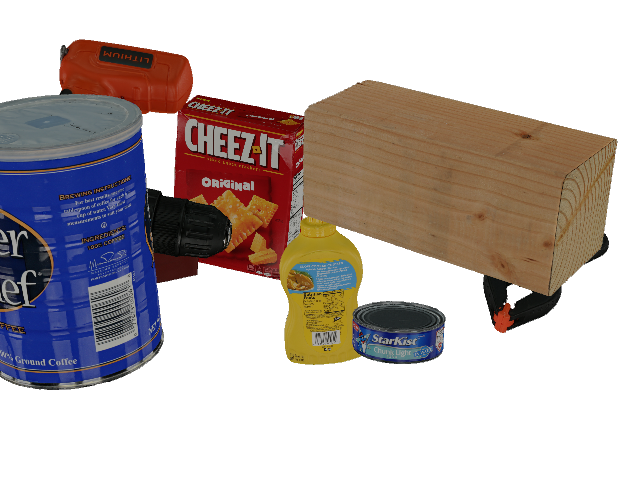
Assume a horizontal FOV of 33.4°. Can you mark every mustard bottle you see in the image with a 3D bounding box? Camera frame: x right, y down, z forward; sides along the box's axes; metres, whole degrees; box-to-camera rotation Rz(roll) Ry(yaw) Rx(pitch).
[{"bbox_3d":[0.001,0.048,1.235,0.096,0.192,0.058,-4,22,-1],"label":"mustard bottle"}]

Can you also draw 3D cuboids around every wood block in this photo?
[{"bbox_3d":[0.096,-0.045,0.778,0.206,0.090,0.090,19,32,31],"label":"wood block"}]

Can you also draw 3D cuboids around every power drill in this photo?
[{"bbox_3d":[-0.149,-0.069,0.815,0.184,0.187,0.057,10,-42,-3],"label":"power drill"}]

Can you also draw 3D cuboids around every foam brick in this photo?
[{"bbox_3d":[-0.167,0.010,1.068,0.078,0.051,0.053,-11,22,-28],"label":"foam brick"}]

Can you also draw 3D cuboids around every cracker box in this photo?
[{"bbox_3d":[-0.107,-0.067,1.398,0.164,0.214,0.072,13,27,14],"label":"cracker box"}]

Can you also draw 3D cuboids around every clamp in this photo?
[{"bbox_3d":[0.212,0.023,1.114,0.120,0.039,0.171,26,49,28],"label":"clamp"}]

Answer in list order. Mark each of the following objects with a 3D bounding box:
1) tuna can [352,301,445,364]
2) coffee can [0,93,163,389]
[{"bbox_3d":[0.072,0.084,0.984,0.086,0.034,0.086,1,14,0],"label":"tuna can"},{"bbox_3d":[-0.146,-0.002,0.604,0.103,0.140,0.103,-2,23,1],"label":"coffee can"}]
